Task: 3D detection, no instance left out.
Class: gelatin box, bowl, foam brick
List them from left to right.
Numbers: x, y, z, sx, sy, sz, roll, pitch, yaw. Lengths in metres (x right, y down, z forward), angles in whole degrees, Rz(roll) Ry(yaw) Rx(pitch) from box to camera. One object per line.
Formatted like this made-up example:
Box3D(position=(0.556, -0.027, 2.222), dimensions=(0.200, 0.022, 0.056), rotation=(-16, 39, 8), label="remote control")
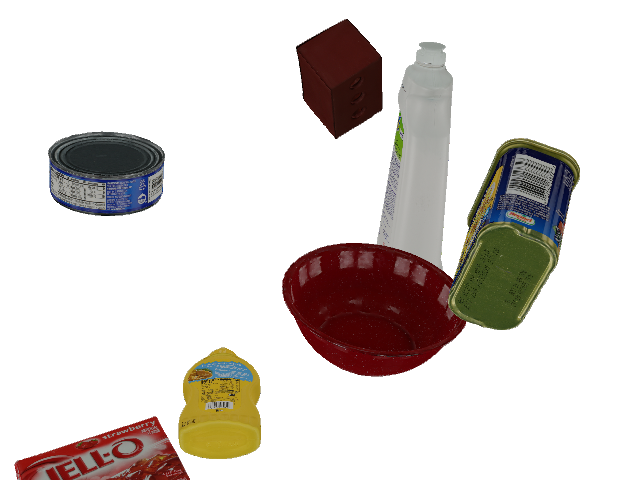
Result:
Box3D(position=(-0.124, 0.142, 0.612), dimensions=(0.089, 0.030, 0.073), rotation=(-15, 27, -19), label="gelatin box")
Box3D(position=(0.017, -0.135, 0.893), dimensions=(0.053, 0.051, 0.078), rotation=(-32, -24, -11), label="foam brick")
Box3D(position=(0.044, 0.068, 0.928), dimensions=(0.162, 0.055, 0.162), rotation=(6, 32, -4), label="bowl")

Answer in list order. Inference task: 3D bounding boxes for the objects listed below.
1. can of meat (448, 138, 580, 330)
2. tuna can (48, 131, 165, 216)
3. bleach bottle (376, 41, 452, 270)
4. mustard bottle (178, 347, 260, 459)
Box3D(position=(0.126, -0.001, 0.705), dimensions=(0.057, 0.083, 0.102), rotation=(21, -42, 3), label="can of meat")
Box3D(position=(-0.160, -0.051, 0.802), dimensions=(0.086, 0.034, 0.086), rotation=(5, 26, -3), label="tuna can")
Box3D(position=(0.107, -0.086, 1.152), dimensions=(0.068, 0.251, 0.102), rotation=(1, 26, -8), label="bleach bottle")
Box3D(position=(-0.122, 0.190, 1.316), dimensions=(0.096, 0.058, 0.191), rotation=(-2, 27, -3), label="mustard bottle")
